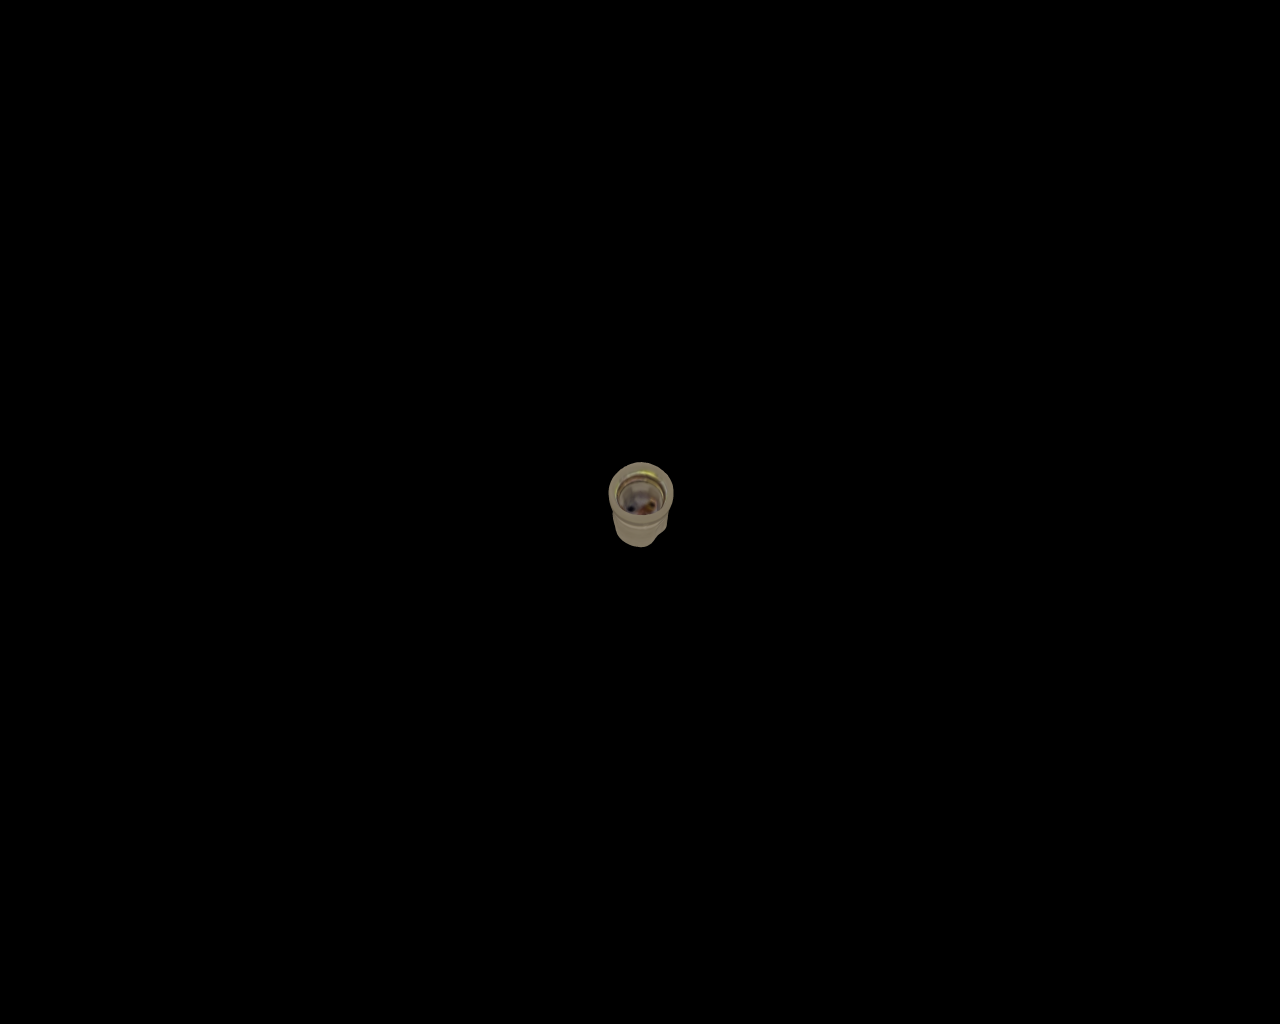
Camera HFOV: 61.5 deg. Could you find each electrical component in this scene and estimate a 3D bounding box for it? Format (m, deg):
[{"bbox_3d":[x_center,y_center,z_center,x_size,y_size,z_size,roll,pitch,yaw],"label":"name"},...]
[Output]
[{"bbox_3d":[0.001,-0.003,0.650,0.040,0.040,0.046,0,-29,0],"label":"electrical component"}]
